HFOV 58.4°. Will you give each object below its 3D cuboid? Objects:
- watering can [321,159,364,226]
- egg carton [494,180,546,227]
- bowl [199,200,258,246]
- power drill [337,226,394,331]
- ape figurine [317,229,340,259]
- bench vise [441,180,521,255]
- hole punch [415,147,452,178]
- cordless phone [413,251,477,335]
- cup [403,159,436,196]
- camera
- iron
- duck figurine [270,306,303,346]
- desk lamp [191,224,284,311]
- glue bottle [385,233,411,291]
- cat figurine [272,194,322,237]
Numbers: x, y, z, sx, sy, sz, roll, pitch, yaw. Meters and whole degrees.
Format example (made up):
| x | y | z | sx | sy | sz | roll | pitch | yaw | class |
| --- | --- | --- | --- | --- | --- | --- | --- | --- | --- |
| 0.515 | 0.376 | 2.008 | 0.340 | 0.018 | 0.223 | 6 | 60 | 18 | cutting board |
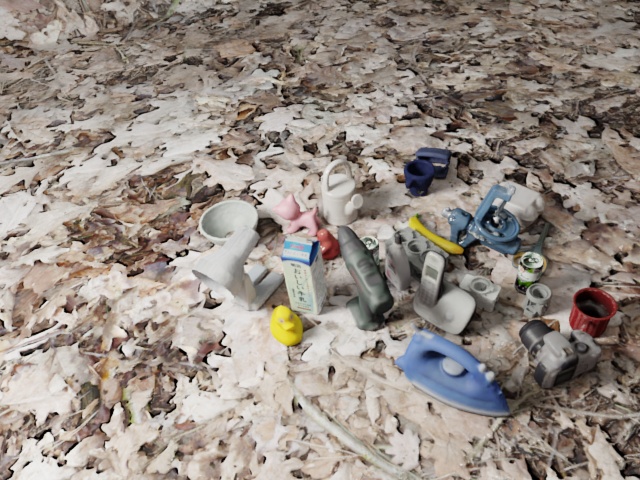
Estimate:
| x | y | z | sx | sy | sz | roll | pitch | yaw | class |
| --- | --- | --- | --- | --- | --- | --- | --- | --- | --- |
| 0.059 | -0.139 | 1.602 | 0.172 | 0.194 | 0.101 | 22 | 52 | 26 | watering can |
| 0.546 | -0.102 | 1.596 | 0.149 | 0.069 | 0.107 | 29 | 55 | 31 | egg carton |
| -0.251 | -0.034 | 1.619 | 0.167 | 0.075 | 0.167 | -3 | 45 | 4 | bowl |
| 0.100 | 0.105 | 1.345 | 0.076 | 0.209 | 0.229 | -20 | 47 | -13 | power drill |
| 0.014 | 0.005 | 1.537 | 0.076 | 0.092 | 0.078 | 15 | 49 | 21 | ape figurine |
| 0.415 | -0.057 | 1.461 | 0.207 | 0.220 | 0.121 | 2 | 46 | 9 | bench vise |
| 0.346 | -0.255 | 1.756 | 0.108 | 0.091 | 0.101 | 9 | 47 | 16 | hole punch |
| 0.291 | 0.119 | 1.326 | 0.147 | 0.185 | 0.094 | 28 | 55 | 30 | cordless phone |
| 0.283 | -0.166 | 1.673 | 0.091 | 0.095 | 0.118 | 24 | 53 | 27 | cup |
| 0.514 | 0.229 | 1.250 | 0.143 | 0.101 | 0.136 | -19 | 46 | -12 | camera |
| 0.290 | 0.269 | 1.209 | 0.257 | 0.142 | 0.119 | 25 | 53 | 28 | iron |
| -0.084 | 0.191 | 1.369 | 0.077 | 0.086 | 0.104 | -21 | 47 | -14 | duck figurine |
| -0.200 | 0.077 | 1.405 | 0.117 | 0.214 | 0.203 | 22 | 52 | 26 | desk lamp |
| 0.192 | 0.046 | 1.419 | 0.037 | 0.173 | 0.078 | -27 | 48 | -18 | glue bottle |
| -0.064 | -0.076 | 1.609 | 0.127 | 0.118 | 0.067 | 6 | 47 | 13 | cat figurine |
